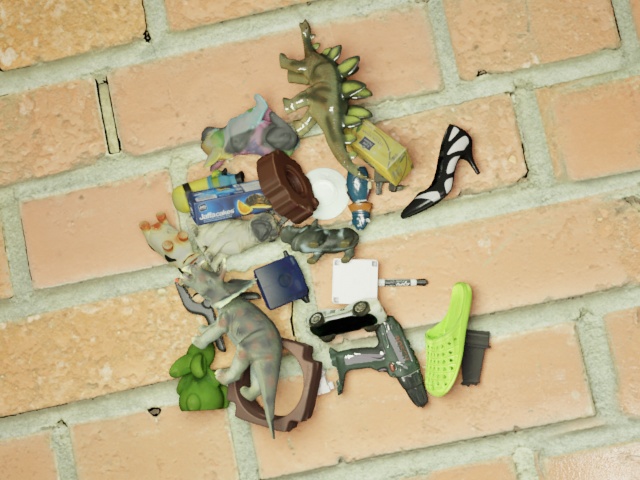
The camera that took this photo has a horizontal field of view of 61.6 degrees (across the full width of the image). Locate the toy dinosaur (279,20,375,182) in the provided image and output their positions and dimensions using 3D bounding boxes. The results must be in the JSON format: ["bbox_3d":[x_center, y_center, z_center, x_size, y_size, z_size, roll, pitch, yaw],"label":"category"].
[{"bbox_3d":[0.017,-0.324,1.241,0.199,0.105,0.471,-16,70,15],"label":"toy dinosaur"}]

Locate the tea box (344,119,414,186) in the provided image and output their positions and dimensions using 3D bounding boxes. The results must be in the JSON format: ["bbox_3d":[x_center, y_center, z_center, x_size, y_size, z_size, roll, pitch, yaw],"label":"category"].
[{"bbox_3d":[0.131,-0.212,1.258,0.068,0.098,0.170,-48,60,-1],"label":"tea box"}]

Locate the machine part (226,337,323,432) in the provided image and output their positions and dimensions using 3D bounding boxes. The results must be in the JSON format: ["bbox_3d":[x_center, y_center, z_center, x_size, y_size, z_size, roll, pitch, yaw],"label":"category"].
[{"bbox_3d":[-0.104,0.328,1.256,0.201,0.087,0.201,9,81,20],"label":"machine part"}]

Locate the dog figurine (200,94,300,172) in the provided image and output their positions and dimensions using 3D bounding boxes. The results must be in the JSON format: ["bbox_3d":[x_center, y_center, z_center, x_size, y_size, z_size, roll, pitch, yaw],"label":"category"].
[{"bbox_3d":[-0.181,-0.229,1.299,0.219,0.108,0.191,-43,89,4],"label":"dog figurine"}]

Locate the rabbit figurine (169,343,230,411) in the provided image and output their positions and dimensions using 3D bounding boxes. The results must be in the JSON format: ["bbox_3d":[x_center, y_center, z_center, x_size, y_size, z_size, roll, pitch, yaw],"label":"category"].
[{"bbox_3d":[-0.294,0.315,1.271,0.121,0.159,0.170,-7,72,12],"label":"rabbit figurine"}]

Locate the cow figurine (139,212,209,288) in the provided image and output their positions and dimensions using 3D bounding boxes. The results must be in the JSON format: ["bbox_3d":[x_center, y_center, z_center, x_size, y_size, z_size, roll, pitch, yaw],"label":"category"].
[{"bbox_3d":[-0.341,0.032,1.284,0.195,0.127,0.085,35,60,27],"label":"cow figurine"}]

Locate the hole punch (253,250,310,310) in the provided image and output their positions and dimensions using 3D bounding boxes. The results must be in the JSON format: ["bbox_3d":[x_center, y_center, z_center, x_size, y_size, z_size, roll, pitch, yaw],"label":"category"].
[{"bbox_3d":[-0.095,0.102,1.291,0.116,0.092,0.142,-24,84,-2],"label":"hole punch"}]

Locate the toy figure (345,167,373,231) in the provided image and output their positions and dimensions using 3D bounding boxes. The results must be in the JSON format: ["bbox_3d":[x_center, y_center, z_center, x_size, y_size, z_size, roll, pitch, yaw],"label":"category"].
[{"bbox_3d":[0.098,-0.100,1.304,0.058,0.064,0.154,-6,92,-36],"label":"toy figure"}]

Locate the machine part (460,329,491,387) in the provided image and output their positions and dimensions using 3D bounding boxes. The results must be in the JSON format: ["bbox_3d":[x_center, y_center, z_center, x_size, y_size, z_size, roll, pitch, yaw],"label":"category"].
[{"bbox_3d":[0.367,0.282,1.289,0.084,0.039,0.138,10,87,-3],"label":"machine part"}]

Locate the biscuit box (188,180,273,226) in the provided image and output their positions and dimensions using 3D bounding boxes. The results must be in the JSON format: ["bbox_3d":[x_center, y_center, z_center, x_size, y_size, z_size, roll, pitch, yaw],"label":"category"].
[{"bbox_3d":[-0.203,-0.090,1.257,0.203,0.059,0.062,-14,122,-22],"label":"biscuit box"}]

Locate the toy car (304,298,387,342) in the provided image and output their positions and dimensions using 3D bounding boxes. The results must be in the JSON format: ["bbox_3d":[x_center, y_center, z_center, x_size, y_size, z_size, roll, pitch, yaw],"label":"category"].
[{"bbox_3d":[0.059,0.188,1.266,0.202,0.056,0.073,-17,125,23],"label":"toy car"}]

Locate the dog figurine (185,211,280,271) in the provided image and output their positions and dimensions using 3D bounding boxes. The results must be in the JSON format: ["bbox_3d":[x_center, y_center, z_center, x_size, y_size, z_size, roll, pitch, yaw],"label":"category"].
[{"bbox_3d":[-0.212,-0.034,1.300,0.190,0.121,0.172,-33,80,-13],"label":"dog figurine"}]

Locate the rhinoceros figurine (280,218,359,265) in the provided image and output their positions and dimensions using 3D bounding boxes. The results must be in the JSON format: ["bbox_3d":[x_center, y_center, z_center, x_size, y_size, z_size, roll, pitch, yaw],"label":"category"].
[{"bbox_3d":[-0.003,-0.004,1.277,0.190,0.073,0.112,3,46,10],"label":"rhinoceros figurine"}]

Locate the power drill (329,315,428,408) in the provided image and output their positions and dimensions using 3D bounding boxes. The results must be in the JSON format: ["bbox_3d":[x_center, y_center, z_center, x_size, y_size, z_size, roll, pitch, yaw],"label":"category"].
[{"bbox_3d":[0.132,0.307,1.276,0.207,0.086,0.232,-15,86,5],"label":"power drill"}]

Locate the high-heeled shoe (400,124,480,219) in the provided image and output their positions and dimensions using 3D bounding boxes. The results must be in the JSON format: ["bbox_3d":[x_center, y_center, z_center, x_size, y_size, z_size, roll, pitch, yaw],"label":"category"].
[{"bbox_3d":[0.269,-0.167,1.291,0.249,0.086,0.145,-33,83,-3],"label":"high-heeled shoe"}]

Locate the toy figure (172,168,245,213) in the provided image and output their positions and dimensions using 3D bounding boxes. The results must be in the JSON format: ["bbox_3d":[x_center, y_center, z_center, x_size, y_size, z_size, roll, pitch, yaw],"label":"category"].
[{"bbox_3d":[-0.270,-0.120,1.303,0.180,0.089,0.082,-15,79,4],"label":"toy figure"}]

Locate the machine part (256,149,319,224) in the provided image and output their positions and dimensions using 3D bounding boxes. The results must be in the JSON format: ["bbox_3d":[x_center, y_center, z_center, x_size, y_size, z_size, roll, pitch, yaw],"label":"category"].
[{"bbox_3d":[-0.074,-0.125,1.246,0.056,0.179,0.179,-30,87,23],"label":"machine part"}]

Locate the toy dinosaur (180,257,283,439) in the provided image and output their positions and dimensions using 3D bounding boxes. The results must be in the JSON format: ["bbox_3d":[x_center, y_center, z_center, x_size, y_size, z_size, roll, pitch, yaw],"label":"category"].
[{"bbox_3d":[-0.160,0.217,1.196,0.192,0.131,0.405,-44,75,7],"label":"toy dinosaur"}]

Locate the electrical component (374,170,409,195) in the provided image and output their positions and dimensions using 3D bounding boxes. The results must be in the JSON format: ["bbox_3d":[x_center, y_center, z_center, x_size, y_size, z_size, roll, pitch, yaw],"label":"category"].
[{"bbox_3d":[0.175,-0.161,1.312,0.078,0.045,0.102,-4,84,30],"label":"electrical component"}]

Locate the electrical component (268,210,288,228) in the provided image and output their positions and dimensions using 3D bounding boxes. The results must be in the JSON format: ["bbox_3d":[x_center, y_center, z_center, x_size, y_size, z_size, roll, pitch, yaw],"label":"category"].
[{"bbox_3d":[-0.091,-0.075,1.328,0.063,0.021,0.094,42,90,3],"label":"electrical component"}]
